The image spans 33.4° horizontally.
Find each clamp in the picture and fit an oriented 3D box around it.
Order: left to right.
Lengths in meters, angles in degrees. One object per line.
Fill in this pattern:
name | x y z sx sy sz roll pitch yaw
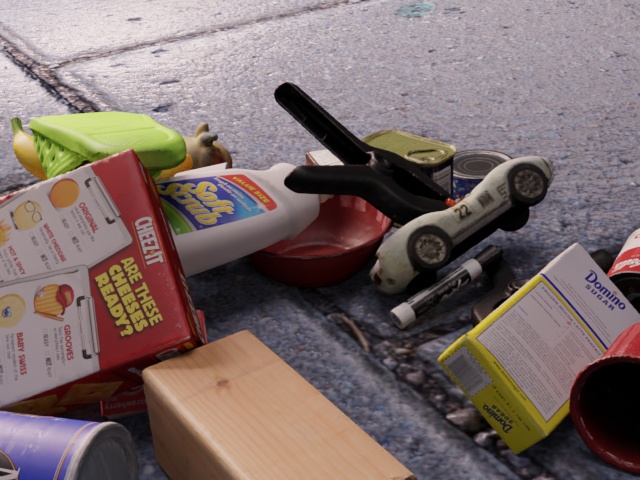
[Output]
clamp | 0.043 -0.071 1.015 0.209 0.036 0.164 21 34 -29
clamp | 0.173 0.050 0.941 0.120 0.039 0.171 -2 23 40

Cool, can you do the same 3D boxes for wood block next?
wood block | -0.031 0.153 0.710 0.090 0.090 0.206 -20 31 -26

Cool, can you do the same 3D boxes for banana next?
banana | -0.234 -0.080 1.104 0.197 0.037 0.069 13 71 -2

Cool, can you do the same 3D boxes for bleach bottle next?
bleach bottle | -0.101 -0.023 0.957 0.250 0.068 0.103 -19 53 -29

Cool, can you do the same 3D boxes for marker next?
marker | 0.115 0.040 0.953 0.121 0.020 0.020 -32 36 -17

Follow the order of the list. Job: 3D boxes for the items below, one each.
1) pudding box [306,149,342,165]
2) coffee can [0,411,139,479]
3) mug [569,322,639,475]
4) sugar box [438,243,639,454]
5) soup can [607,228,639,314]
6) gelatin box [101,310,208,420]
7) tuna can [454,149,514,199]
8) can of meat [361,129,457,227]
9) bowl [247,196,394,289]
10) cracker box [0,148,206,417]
pudding box | 0.049 -0.077 1.201 0.113 0.039 0.090 -9 26 -14
coffee can | -0.203 0.164 0.697 0.140 0.103 0.102 4 28 15
mug | 0.246 0.116 0.762 0.117 0.093 0.081 41 37 13
sugar box | 0.177 0.079 0.829 0.093 0.048 0.175 51 45 8
soup can | 0.284 0.036 0.920 0.069 0.068 0.102 11 30 26
gelatin box | -0.131 0.099 0.847 0.089 0.073 0.030 -8 -16 -6
tuna can | 0.175 -0.070 1.175 0.086 0.034 0.086 -3 27 1
can of meat | 0.092 -0.060 1.113 0.102 0.084 0.057 20 35 38
bowl | -0.007 0.001 1.037 0.162 0.055 0.162 -3 27 1
cracker box | -0.211 0.048 0.814 0.213 0.072 0.164 -21 69 1
